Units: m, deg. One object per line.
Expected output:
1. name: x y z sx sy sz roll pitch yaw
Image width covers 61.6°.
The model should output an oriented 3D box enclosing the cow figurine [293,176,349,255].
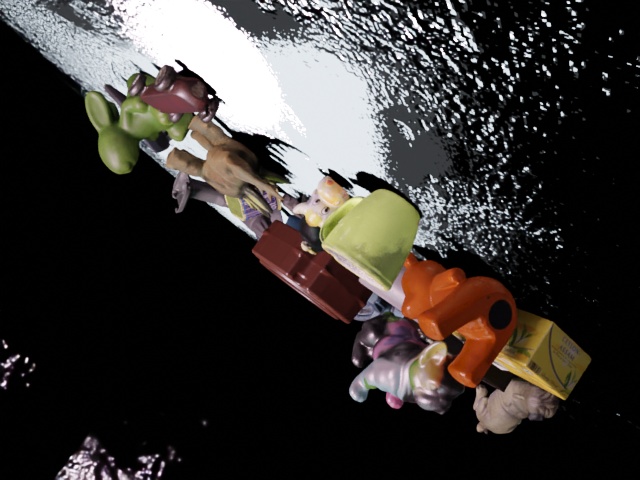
1. cow figurine: 0.002 -0.031 0.766 0.068 0.098 0.167 41 175 13

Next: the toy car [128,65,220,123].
1. toy car: -0.217 -0.214 0.790 0.089 0.053 0.202 28 175 -33

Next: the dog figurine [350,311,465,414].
1. dog figurine: 0.149 0.178 0.832 0.108 0.191 0.219 23 144 -21

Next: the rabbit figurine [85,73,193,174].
1. rabbit figurine: -0.331 -0.203 0.937 0.159 0.170 0.121 36 173 -2

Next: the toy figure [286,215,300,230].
1. toy figure: -0.003 -0.002 1.140 0.154 0.064 0.057 26 140 -1

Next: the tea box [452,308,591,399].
1. tea box: 0.262 0.137 0.733 0.098 0.068 0.170 39 172 -26

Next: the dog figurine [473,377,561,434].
1. dog figurine: 0.407 0.357 1.127 0.121 0.172 0.190 25 180 3

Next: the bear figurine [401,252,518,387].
1. bear figurine: 0.155 0.087 0.707 0.120 0.132 0.196 57 160 -22

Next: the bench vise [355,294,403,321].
1. bench vise: 0.131 0.139 1.221 0.224 0.129 0.240 31 176 20

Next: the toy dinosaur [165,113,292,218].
1. toy dinosaur: -0.149 -0.122 0.909 0.198 0.105 0.472 30 -176 -14

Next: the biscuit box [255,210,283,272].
1. biscuit box: -0.123 -0.008 1.353 0.063 0.059 0.202 29 142 40

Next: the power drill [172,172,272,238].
1. power drill: -0.215 -0.085 1.195 0.207 0.086 0.232 6 -146 -29

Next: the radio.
1. radio: 0.282 0.209 1.103 0.229 0.073 0.131 38 173 -8

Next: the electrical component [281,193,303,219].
1. electrical component: -0.052 -0.068 1.097 0.094 0.021 0.063 32 172 40

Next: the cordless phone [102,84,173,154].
1. cordless phone: -0.381 -0.273 1.105 0.184 0.089 0.146 40 174 1

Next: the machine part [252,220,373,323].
1. machine part: -0.016 0.062 1.001 0.201 0.087 0.201 44 170 -38

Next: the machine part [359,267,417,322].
1. machine part: 0.153 0.084 0.888 0.243 0.079 0.079 36 173 14
